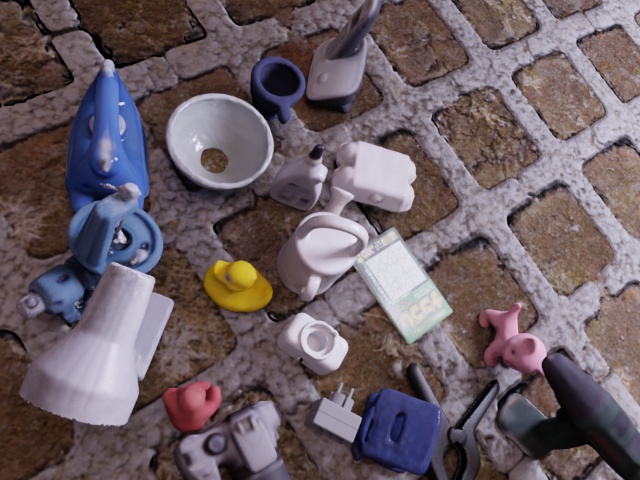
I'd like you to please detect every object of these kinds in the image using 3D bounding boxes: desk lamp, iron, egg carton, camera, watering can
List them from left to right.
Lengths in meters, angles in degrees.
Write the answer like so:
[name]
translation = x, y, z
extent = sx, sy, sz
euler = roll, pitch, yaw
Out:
[iron]
translation = -0.310, -0.172, 0.834
extent = 0.119, 0.141, 0.258
euler = -1, 70, -19
[desk lamp]
translation = -0.257, 0.123, 0.696
extent = 0.118, 0.213, 0.203
euler = 22, 64, -10
[camera]
translation = -0.099, 0.296, 0.746
extent = 0.143, 0.100, 0.137
euler = -23, 78, -25
[watering can]
translation = 0.006, 0.002, 0.846
extent = 0.101, 0.193, 0.173
euler = 1, 69, -19
[egg carton]
translation = 0.094, -0.107, 0.991
extent = 0.150, 0.069, 0.107
euler = 14, 66, -14

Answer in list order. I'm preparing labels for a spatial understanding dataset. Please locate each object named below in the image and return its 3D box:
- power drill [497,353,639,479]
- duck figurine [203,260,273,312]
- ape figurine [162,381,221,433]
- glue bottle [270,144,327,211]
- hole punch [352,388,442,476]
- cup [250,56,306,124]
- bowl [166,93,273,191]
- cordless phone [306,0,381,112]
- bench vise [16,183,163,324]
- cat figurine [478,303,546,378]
[power drill]
translation = 0.366, 0.270, 0.859
extent = 0.229, 0.208, 0.076
euler = 42, 62, 0
[duck figurine]
translation = -0.115, 0.061, 0.842
extent = 0.105, 0.086, 0.077
euler = 23, 64, -9
[ape figurine]
translation = -0.170, 0.215, 0.759
extent = 0.078, 0.092, 0.076
euler = 21, 64, -10
[glue bottle]
translation = -0.023, -0.102, 0.889
extent = 0.078, 0.173, 0.037
euler = 22, 64, -10
[hole punch]
translation = 0.111, 0.279, 0.832
extent = 0.101, 0.091, 0.109
euler = 27, 63, -7
[cup]
translation = -0.076, -0.234, 0.967
extent = 0.092, 0.094, 0.117
euler = -7, 72, -22
[bowl]
translation = -0.162, -0.145, 0.913
extent = 0.168, 0.074, 0.167
euler = 7, 67, -17
[cordless phone]
translation = 0.048, -0.325, 0.995
extent = 0.094, 0.184, 0.147
euler = 14, 65, -13
[bench vise]
translation = -0.278, 0.022, 0.725
extent = 0.121, 0.219, 0.207
euler = 29, 63, -6
[cat figurine]
translation = 0.323, 0.166, 0.937
extent = 0.067, 0.117, 0.128
euler = 3, 69, -18
